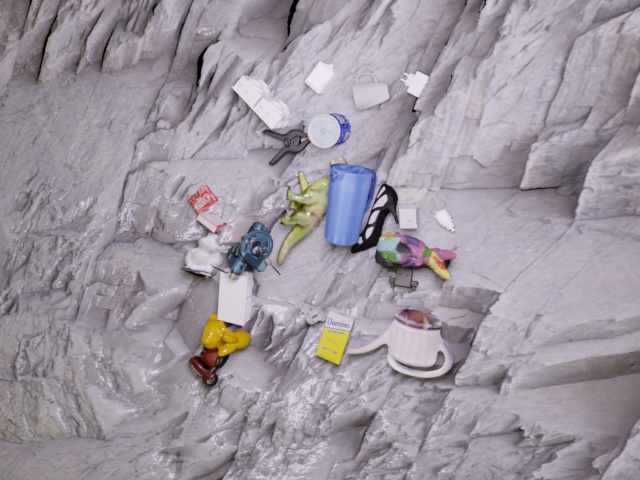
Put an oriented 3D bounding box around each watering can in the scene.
[{"bbox_3d":[0.264,0.329,1.686,0.348,0.105,0.222,11,104,16],"label":"watering can"}]

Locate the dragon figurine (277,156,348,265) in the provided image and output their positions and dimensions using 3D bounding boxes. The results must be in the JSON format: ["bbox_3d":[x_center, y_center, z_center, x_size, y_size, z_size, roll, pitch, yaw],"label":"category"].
[{"bbox_3d":[0.005,-0.085,1.690,0.243,0.124,0.405,14,107,6],"label":"dragon figurine"}]

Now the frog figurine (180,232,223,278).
[{"bbox_3d":[-0.417,0.053,1.869,0.137,0.121,0.162,5,68,25],"label":"frog figurine"}]
